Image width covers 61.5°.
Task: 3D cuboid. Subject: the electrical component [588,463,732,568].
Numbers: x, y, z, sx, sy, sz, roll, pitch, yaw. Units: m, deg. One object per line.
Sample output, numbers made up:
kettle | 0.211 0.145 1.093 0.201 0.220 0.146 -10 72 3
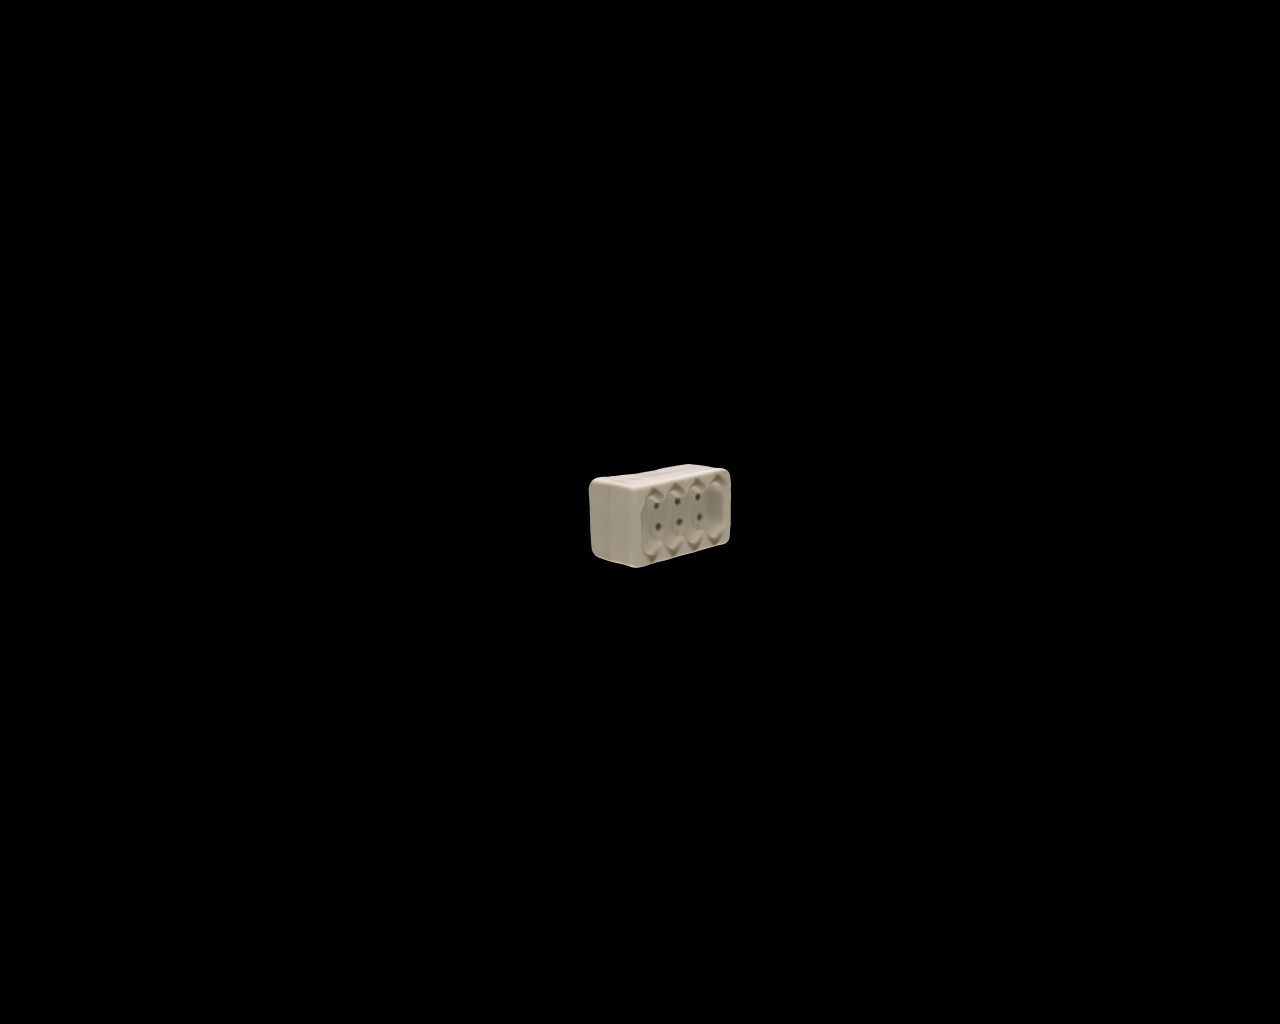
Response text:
electrical component | 0.001 -0.003 0.650 0.083 0.047 0.076 -11 17 -42
